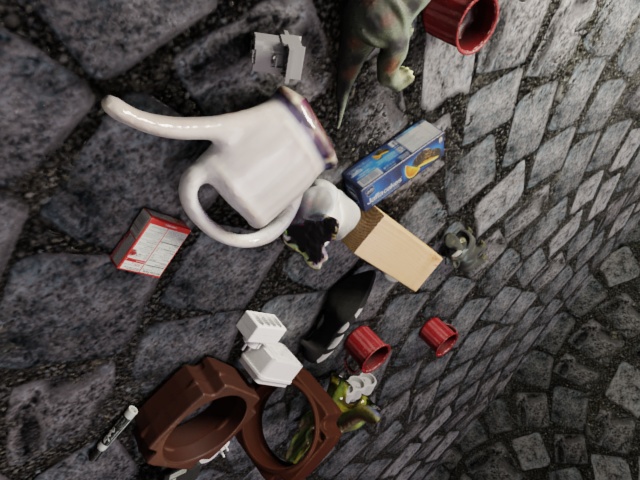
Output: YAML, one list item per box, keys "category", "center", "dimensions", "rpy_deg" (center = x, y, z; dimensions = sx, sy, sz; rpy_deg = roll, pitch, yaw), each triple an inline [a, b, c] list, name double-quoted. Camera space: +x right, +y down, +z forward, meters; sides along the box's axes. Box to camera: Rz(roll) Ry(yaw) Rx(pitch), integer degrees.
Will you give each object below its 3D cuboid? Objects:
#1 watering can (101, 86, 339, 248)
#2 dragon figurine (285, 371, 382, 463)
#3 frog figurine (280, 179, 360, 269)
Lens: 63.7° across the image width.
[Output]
- category: "watering can"
  center: [-0.099, -0.116, 0.677]
  dimensions: [0.105, 0.225, 0.341]
  rpy_deg: [42, -8, 36]
- category: "dragon figurine"
  center: [0.017, 0.446, 1.218]
  dimensions: [0.122, 0.244, 0.408]
  rpy_deg: [43, -8, 0]
- category: "frog figurine"
  center: [0.003, -0.044, 0.881]
  dimensions: [0.123, 0.134, 0.163]
  rpy_deg: [9, 34, 15]
